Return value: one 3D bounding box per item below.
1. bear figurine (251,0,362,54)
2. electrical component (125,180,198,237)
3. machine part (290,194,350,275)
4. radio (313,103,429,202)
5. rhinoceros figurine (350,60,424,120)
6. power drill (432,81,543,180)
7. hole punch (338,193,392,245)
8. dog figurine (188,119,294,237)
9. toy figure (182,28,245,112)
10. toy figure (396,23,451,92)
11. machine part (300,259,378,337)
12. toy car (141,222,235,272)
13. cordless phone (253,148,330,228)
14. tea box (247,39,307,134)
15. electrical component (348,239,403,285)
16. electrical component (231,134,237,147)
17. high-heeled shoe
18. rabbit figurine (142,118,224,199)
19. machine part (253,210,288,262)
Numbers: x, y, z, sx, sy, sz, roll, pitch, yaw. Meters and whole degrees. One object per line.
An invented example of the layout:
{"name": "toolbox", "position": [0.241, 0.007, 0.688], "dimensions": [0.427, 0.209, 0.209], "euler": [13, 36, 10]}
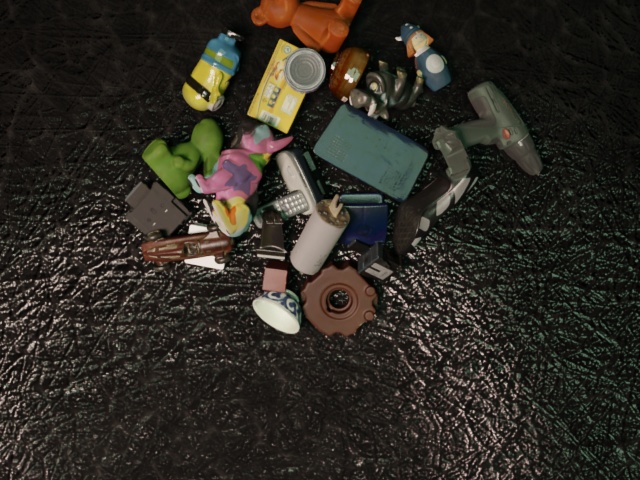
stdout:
{"name": "bear figurine", "position": [-0.031, -0.462, 1.079], "dimensions": [0.196, 0.132, 0.120], "euler": [27, 74, -9]}
{"name": "electrical component", "position": [-0.362, -0.066, 1.194], "dimensions": [0.134, 0.058, 0.115], "euler": [41, 97, -8]}
{"name": "machine part", "position": [-0.002, -0.003, 1.147], "dimensions": [0.079, 0.079, 0.243], "euler": [26, 133, -4]}
{"name": "radio", "position": [0.110, -0.189, 1.156], "dimensions": [0.229, 0.073, 0.131], "euler": [28, 99, -6]}
{"name": "rhinoceros figurine", "position": [0.132, -0.299, 1.088], "dimensions": [0.073, 0.190, 0.112], "euler": [39, 124, 27]}
{"name": "power drill", "position": [0.349, -0.202, 1.115], "dimensions": [0.207, 0.086, 0.232], "euler": [-29, 93, -17]}
{"name": "hole punch", "position": [0.093, -0.041, 1.179], "dimensions": [0.142, 0.092, 0.115], "euler": [-2, 105, -2]}
{"name": "dog figurine", "position": [-0.143, -0.133, 1.094], "dimensions": [0.219, 0.108, 0.191], "euler": [-34, 104, -14]}
{"name": "toy figure", "position": [-0.221, -0.355, 1.124], "dimensions": [0.089, 0.082, 0.180], "euler": [28, 105, 6]}
{"name": "toy figure", "position": [0.220, -0.387, 1.124], "dimensions": [0.064, 0.058, 0.154], "euler": [-38, 99, -31]}
{"name": "machine part", "position": [0.043, 0.135, 1.229], "dimensions": [0.179, 0.056, 0.179], "euler": [0, 101, 2]}
{"name": "toy car", "position": [-0.286, 0.016, 1.157], "dimensions": [0.202, 0.053, 0.089], "euler": [-7, 111, 1]}
{"name": "cordless phone", "position": [-0.086, -0.111, 1.178], "dimensions": [0.184, 0.089, 0.146], "euler": [-21, 101, 24]}
{"name": "tea box", "position": [-0.075, -0.320, 1.133], "dimensions": [0.098, 0.068, 0.169], "euler": [27, 99, -6]}
{"name": "electrical component", "position": [0.117, 0.044, 1.184], "dimensions": [0.119, 0.048, 0.075], "euler": [29, 132, -26]}
{"name": "electrical component", "position": [-0.150, -0.205, 1.162], "dimensions": [0.078, 0.045, 0.102], "euler": [27, 95, -18]}
{"name": "high-heeled shoe", "position": [0.258, -0.065, 1.196], "dimensions": [0.145, 0.086, 0.248], "euler": [0, 126, -33]}
{"name": "rabbit figurine", "position": [-0.269, -0.179, 1.144], "dimensions": [0.170, 0.121, 0.159], "euler": [-42, 102, -7]}
{"name": "machine part", "position": [-0.107, -0.006, 1.187], "dimensions": [0.084, 0.039, 0.138], "euler": [14, 135, 3]}
